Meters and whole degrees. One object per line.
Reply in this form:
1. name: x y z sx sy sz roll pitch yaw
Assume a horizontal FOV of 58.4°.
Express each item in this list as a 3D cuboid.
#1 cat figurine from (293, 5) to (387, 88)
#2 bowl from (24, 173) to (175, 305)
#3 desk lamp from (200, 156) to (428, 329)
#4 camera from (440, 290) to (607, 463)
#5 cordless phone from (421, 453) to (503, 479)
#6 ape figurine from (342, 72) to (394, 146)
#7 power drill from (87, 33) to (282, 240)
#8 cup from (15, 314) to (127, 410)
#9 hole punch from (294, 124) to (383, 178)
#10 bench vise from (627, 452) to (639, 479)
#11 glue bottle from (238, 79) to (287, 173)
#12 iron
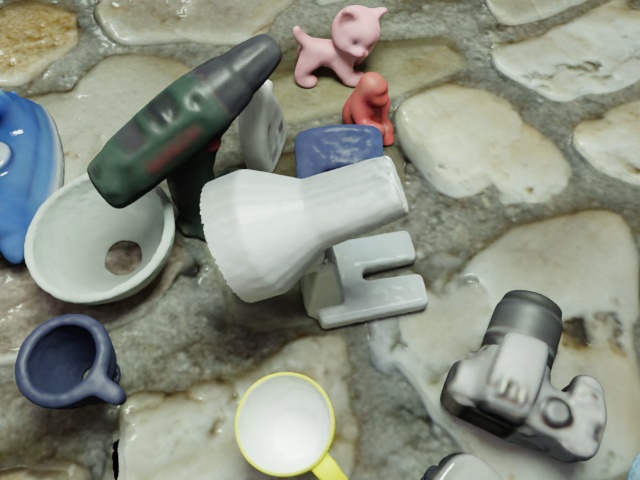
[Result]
1. cat figurine: 0.025 -0.266 0.757 0.127 0.118 0.067 -2 62 3
2. bowl: -0.240 0.006 0.658 0.167 0.075 0.167 -2 62 3
3. desk lamp: 0.005 0.002 0.564 0.203 0.214 0.118 -11 62 -2
4. camera: 0.205 0.122 0.551 0.143 0.101 0.137 21 66 14
5. cordless phone: 0.104 0.238 0.450 0.094 0.185 0.148 29 68 18
6. ape figurine: 0.065 -0.171 0.719 0.076 0.092 0.078 24 67 16
7. power drill: -0.126 -0.095 0.627 0.230 0.208 0.075 -37 66 -14
8. cup: -0.230 0.138 0.577 0.117 0.095 0.092 27 67 17
9. hole punch: 0.026 -0.073 0.671 0.108 0.091 0.101 -5 62 2
10. bench vise: 0.259 0.223 0.427 0.207 0.220 0.121 -21 63 -7
11. glue bottle: -0.073 -0.153 0.673 0.037 0.173 0.078 14 64 11
12. iron: -0.394 -0.102 0.687 0.118 0.141 0.258 -3 62 3
